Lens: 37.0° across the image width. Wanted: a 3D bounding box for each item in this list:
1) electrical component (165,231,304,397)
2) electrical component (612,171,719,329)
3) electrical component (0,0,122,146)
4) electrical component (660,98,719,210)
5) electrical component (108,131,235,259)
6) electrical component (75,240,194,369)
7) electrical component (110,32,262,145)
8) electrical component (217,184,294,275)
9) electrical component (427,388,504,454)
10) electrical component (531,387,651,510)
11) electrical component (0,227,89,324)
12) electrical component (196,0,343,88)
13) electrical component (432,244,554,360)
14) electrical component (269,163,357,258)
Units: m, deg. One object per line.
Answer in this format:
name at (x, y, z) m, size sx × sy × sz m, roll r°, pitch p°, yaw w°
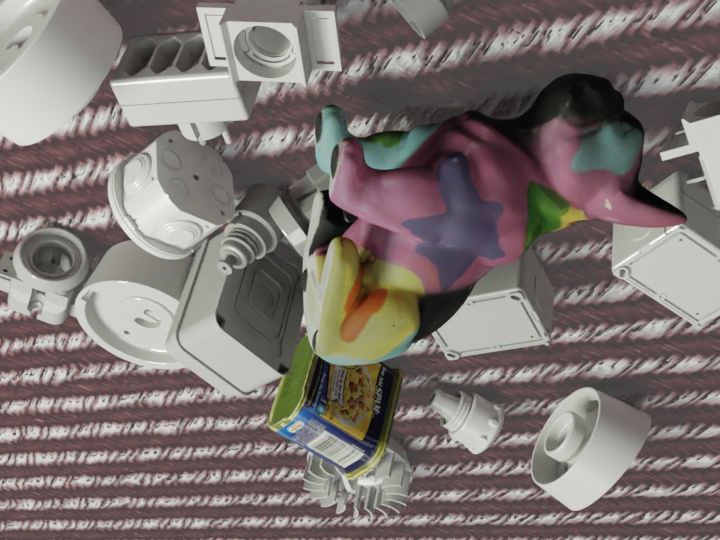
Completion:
electrical component at (-0.089, 0.028, 0.797) m, size 0.057 × 0.113 × 0.078 m, roll -27°, pitch 125°, yaw 34°
electrical component at (0.220, -0.012, 0.704) m, size 0.096 × 0.061 × 0.062 m, roll 30°, pitch 137°, yaw -19°
electrical component at (-0.193, -0.126, 0.658) m, size 0.108 × 0.108 × 0.060 m, roll -19°, pitch 136°, yaw 33°
electrical component at (0.224, -0.072, 0.633) m, size 0.081 × 0.042 × 0.063 m, roll -14°, pitch 108°, yaw 30°
electrical component at (-0.129, -0.052, 0.743) m, size 0.051 × 0.080 × 0.080 m, roll -31°, pitch 123°, yaw 34°
electrical component at (-0.163, 0.022, 0.851) m, size 0.108 × 0.060 × 0.108 m, roll 9°, pitch 140°, yaw 8°
electrical component at (-0.105, -0.110, 0.697) m, size 0.083 × 0.047 × 0.075 m, roll -1°, pitch 139°, yaw 16°
electrical component at (-0.076, -0.027, 0.763) m, size 0.040 × 0.078 × 0.040 m, roll 19°, pitch 140°, yaw 17°
electrical component at (0.087, 0.123, 0.910) m, size 0.062 × 0.048 × 0.048 m, roll 31°, pitch 137°, yaw -9°
electrical component at (0.186, 0.145, 0.870) m, size 0.064 × 0.099 × 0.099 m, roll 31°, pitch 137°, yaw -11°
electrical component at (-0.248, 0.003, 0.856) m, size 0.078 × 0.058 × 0.057 m, roll 21°, pitch 142°, yaw -8°
electrical component at (-0.049, -0.143, 0.628) m, size 0.081 × 0.063 × 0.042 m, roll 5°, pitch 138°, yaw 10°
electrical component at (0.086, 0.019, 0.778) m, size 0.096 × 0.061 × 0.061 m, roll -11°, pitch 134°, yaw 26°
electrical component at (-0.028, -0.041, 0.736) m, size 0.055 × 0.066 × 0.048 m, roll -36°, pitch 126°, yaw 2°
